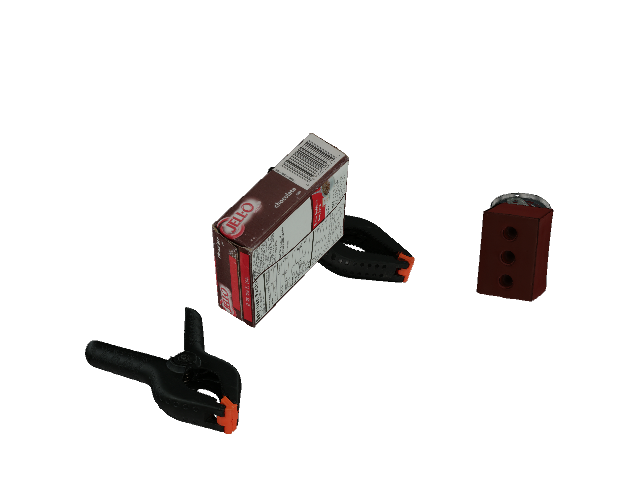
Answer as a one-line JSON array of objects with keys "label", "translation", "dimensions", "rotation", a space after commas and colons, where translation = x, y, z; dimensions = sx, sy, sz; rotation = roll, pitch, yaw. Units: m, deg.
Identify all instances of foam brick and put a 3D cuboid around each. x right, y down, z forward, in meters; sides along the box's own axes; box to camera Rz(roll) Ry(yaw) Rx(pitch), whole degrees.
[{"label": "foam brick", "translation": [0.174, 0.010, 0.954], "dimensions": [0.053, 0.078, 0.051], "rotation": [8, 16, 24]}]

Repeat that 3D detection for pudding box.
[{"label": "pudding box", "translation": [-0.027, -0.007, 0.748], "dimensions": [0.039, 0.090, 0.113], "rotation": [33, 57, 22]}]

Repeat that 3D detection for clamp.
[{"label": "clamp", "translation": [-0.003, -0.003, 1.158], "dimensions": [0.210, 0.036, 0.164], "rotation": [27, 36, 15]}, {"label": "clamp", "translation": [-0.120, 0.115, 0.977], "dimensions": [0.172, 0.039, 0.120], "rotation": [29, 45, 34]}]

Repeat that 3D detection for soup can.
[{"label": "soup can", "translation": [0.232, 0.004, 1.247], "dimensions": [0.068, 0.102, 0.068], "rotation": [-3, 30, 1]}]
